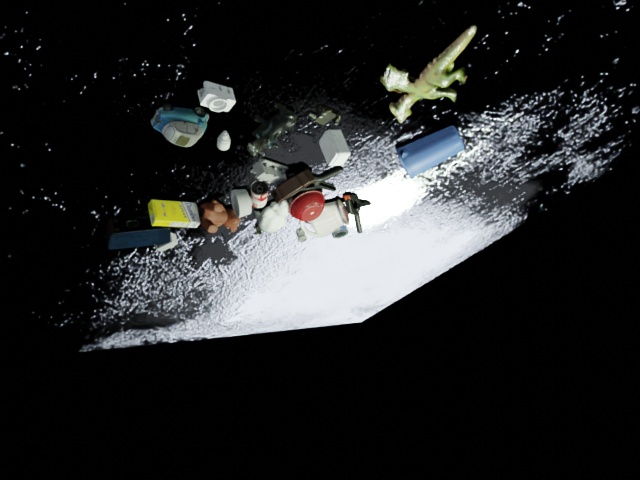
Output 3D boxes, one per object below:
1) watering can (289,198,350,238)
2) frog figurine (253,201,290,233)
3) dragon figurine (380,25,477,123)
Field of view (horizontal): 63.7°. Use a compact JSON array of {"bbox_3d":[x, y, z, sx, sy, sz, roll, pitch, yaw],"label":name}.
[{"bbox_3d":[0.007,-0.113,2.250,0.224,0.106,0.341,-21,147,7],"label":"watering can"},{"bbox_3d":[-0.182,-0.096,2.125,0.158,0.125,0.135,-17,140,29],"label":"frog figurine"},{"bbox_3d":[0.309,-0.504,1.588,0.243,0.124,0.402,-6,154,-6],"label":"dragon figurine"}]
